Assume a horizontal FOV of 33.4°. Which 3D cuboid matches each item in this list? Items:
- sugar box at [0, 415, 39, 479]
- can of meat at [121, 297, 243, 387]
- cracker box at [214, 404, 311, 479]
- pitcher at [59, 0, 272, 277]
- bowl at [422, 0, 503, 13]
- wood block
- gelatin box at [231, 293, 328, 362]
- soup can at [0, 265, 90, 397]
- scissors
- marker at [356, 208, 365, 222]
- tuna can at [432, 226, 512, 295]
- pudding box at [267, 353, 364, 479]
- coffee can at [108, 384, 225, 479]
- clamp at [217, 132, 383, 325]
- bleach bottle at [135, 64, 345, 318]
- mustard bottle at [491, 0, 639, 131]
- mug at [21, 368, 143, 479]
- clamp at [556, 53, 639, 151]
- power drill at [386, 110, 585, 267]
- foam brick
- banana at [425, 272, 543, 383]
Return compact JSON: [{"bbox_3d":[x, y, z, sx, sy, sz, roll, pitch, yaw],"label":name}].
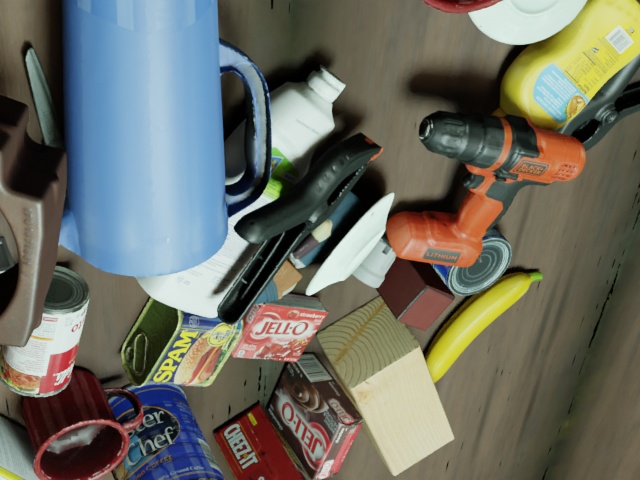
[{"bbox_3d":[-0.294,0.227,1.041,0.048,0.093,0.176,-35,138,1],"label":"sugar box"},{"bbox_3d":[-0.135,0.098,1.054,0.083,0.057,0.102,10,123,-42],"label":"can of meat"},{"bbox_3d":[-0.029,0.313,1.238,0.072,0.164,0.213,-34,139,-5],"label":"cracker box"},{"bbox_3d":[-0.124,-0.106,0.814,0.149,0.145,0.243,-55,155,-52],"label":"pitcher"},{"bbox_3d":[0.125,-0.271,0.878,0.162,0.055,0.162,-18,136,-18],"label":"bowl"},{"bbox_3d":[0.078,0.172,1.234,0.090,0.090,0.206,-30,138,-5],"label":"wood block"},{"bbox_3d":[-0.046,0.091,1.122,0.089,0.030,0.073,10,122,-39],"label":"gelatin box"},{"bbox_3d":[-0.248,0.081,0.954,0.068,0.068,0.102,-2,129,-32],"label":"soup can"},{"bbox_3d":[-0.230,-0.059,0.873,0.096,0.016,0.201,-34,139,-8],"label":"scissors"},{"bbox_3d":[-0.007,0.001,1.073,0.121,0.020,0.020,-30,138,-6],"label":"marker"},{"bbox_3d":[0.171,0.021,1.195,0.086,0.034,0.086,-18,136,-19],"label":"tuna can"},{"bbox_3d":[-0.007,0.194,1.180,0.039,0.114,0.090,-1,128,-35],"label":"pudding box"},{"bbox_3d":[-0.162,0.227,1.090,0.102,0.140,0.103,-18,136,-18],"label":"coffee can"},{"bbox_3d":[-0.019,-0.020,0.946,0.209,0.036,0.165,-45,168,-36],"label":"clamp"},{"bbox_3d":[-0.062,-0.047,0.962,0.251,0.068,0.102,-50,143,12],"label":"bleach bottle"},{"bbox_3d":[0.235,-0.163,1.047,0.192,0.058,0.096,-47,136,13],"label":"mustard bottle"},{"bbox_3d":[-0.231,0.176,1.042,0.117,0.081,0.093,-18,135,-18],"label":"mug"},{"bbox_3d":[0.296,-0.148,1.116,0.171,0.039,0.120,-35,137,0],"label":"clamp"},{"bbox_3d":[0.142,-0.050,1.053,0.184,0.057,0.188,9,142,-27],"label":"power drill"},{"bbox_3d":[0.095,0.048,1.139,0.052,0.078,0.051,22,115,-43],"label":"foam brick"},{"bbox_3d":[0.185,0.101,1.276,0.198,0.037,0.069,-43,137,9],"label":"banana"}]
